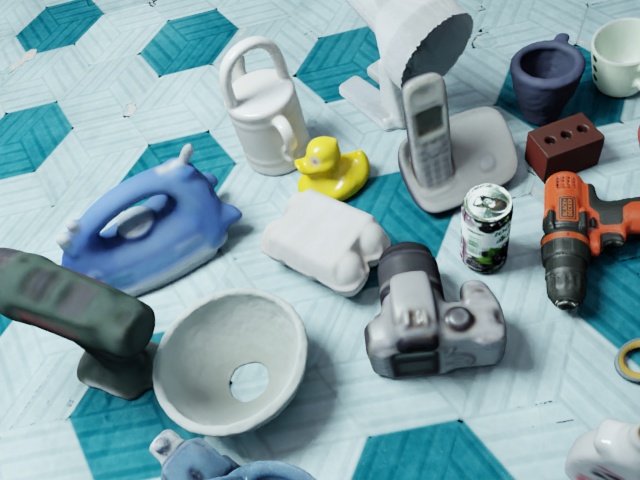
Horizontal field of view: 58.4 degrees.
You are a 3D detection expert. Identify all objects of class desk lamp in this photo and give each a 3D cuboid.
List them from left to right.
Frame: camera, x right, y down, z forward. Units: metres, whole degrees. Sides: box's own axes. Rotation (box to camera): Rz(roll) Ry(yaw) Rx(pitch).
[{"bbox_3d":[0.101,-0.254,0.775,0.118,0.214,0.202,-36,55,-13],"label":"desk lamp"}]

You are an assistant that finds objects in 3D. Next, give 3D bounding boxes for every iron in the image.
[{"bbox_3d":[-0.238,-0.016,0.725,0.258,0.142,0.118,-32,54,-11],"label":"iron"}]

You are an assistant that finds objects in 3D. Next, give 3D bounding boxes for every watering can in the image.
[{"bbox_3d":[-0.084,-0.191,0.784,0.172,0.194,0.101,28,65,28],"label":"watering can"}]

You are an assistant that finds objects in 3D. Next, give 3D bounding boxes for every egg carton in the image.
[{"bbox_3d":[0.006,0.003,0.701,0.150,0.069,0.107,24,63,27],"label":"egg carton"}]

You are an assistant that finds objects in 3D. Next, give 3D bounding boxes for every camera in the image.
[{"bbox_3d":[0.116,0.064,0.612,0.143,0.101,0.136,-8,53,7],"label":"camera"}]

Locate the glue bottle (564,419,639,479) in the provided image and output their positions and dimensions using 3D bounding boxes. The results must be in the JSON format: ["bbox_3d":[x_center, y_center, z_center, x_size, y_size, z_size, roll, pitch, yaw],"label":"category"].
[{"bbox_3d":[0.248,0.173,0.458,0.078,0.173,0.037,22,62,26],"label":"glue bottle"}]

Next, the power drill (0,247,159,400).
[{"bbox_3d":[-0.263,0.089,0.612,0.229,0.209,0.076,11,58,20],"label":"power drill"}]

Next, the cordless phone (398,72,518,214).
[{"bbox_3d":[0.164,-0.130,0.689,0.147,0.185,0.094,-26,53,-6],"label":"cordless phone"}]

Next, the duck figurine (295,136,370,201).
[{"bbox_3d":[0.014,-0.102,0.765,0.104,0.086,0.077,-22,53,-3],"label":"duck figurine"}]

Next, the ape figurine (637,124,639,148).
[{"bbox_3d":[0.432,-0.143,0.696,0.078,0.092,0.076,-19,53,-1],"label":"ape figurine"}]

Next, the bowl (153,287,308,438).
[{"bbox_3d":[-0.088,0.139,0.620,0.167,0.075,0.167,-6,54,9],"label":"bowl"}]

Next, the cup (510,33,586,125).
[{"bbox_3d":[0.306,-0.213,0.774,0.091,0.095,0.118,20,61,25],"label":"cup"}]

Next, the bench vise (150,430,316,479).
[{"bbox_3d":[-0.080,0.227,0.463,0.206,0.220,0.121,11,58,20],"label":"bench vise"}]
